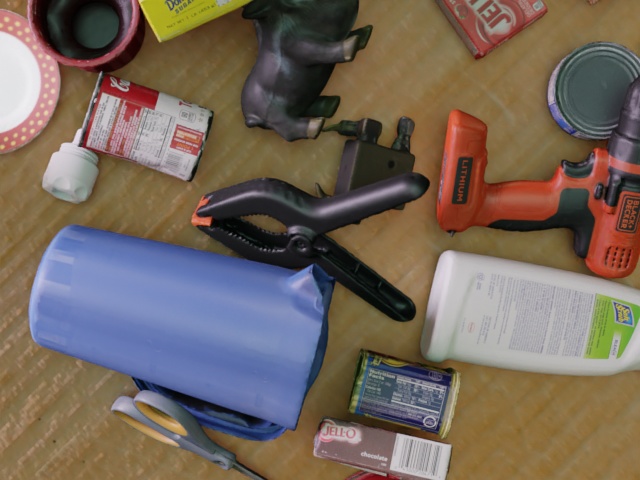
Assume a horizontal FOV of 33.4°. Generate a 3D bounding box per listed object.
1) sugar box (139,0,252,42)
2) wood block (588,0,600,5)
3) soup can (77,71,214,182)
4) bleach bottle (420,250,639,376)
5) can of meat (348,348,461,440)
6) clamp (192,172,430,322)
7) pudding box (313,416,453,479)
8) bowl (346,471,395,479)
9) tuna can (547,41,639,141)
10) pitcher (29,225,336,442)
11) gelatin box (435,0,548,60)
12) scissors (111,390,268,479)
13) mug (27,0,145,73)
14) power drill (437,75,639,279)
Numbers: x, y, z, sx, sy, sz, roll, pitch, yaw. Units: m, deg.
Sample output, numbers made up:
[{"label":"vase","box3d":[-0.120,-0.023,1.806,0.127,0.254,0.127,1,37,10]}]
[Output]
[{"label":"sugar box","box3d":[-0.112,-0.233,0.879,0.093,0.176,0.048,-25,130,-1]},{"label":"wood block","box3d":[0.312,-0.299,0.919,0.206,0.090,0.091,-29,90,0]},{"label":"soup can","box3d":[-0.150,-0.096,0.918,0.102,0.068,0.068,18,90,-12]},{"label":"bleach bottle","box3d":[0.221,0.080,0.936,0.250,0.068,0.102,12,91,-3]},{"label":"can of meat","box3d":[0.070,0.129,0.914,0.084,0.102,0.057,14,87,2]},{"label":"clamp","box3d":[-0.006,0.001,0.923,0.210,0.036,0.164,6,133,15]},{"label":"pudding box","box3d":[0.055,0.180,0.910,0.113,0.090,0.039,13,80,8]},{"label":"bowl","box3d":[0.068,0.283,0.938,0.162,0.055,0.162,0,90,0]},{"label":"tuna can","box3d":[0.246,-0.131,0.947,0.086,0.034,0.086,0,91,0]},{"label":"pitcher","box3d":[-0.115,0.076,0.907,0.243,0.145,0.149,15,78,3]},{"label":"gelatin box","box3d":[0.146,-0.217,0.947,0.073,0.030,0.089,-35,90,0]},{"label":"scissors","box3d":[-0.088,0.181,0.924,0.202,0.096,0.016,25,61,2]},{"label":"mug","box3d":[-0.206,-0.196,0.918,0.117,0.081,0.093,33,90,-1]},{"label":"power drill","box3d":[0.200,-0.063,0.914,0.187,0.057,0.184,8,111,3]}]
